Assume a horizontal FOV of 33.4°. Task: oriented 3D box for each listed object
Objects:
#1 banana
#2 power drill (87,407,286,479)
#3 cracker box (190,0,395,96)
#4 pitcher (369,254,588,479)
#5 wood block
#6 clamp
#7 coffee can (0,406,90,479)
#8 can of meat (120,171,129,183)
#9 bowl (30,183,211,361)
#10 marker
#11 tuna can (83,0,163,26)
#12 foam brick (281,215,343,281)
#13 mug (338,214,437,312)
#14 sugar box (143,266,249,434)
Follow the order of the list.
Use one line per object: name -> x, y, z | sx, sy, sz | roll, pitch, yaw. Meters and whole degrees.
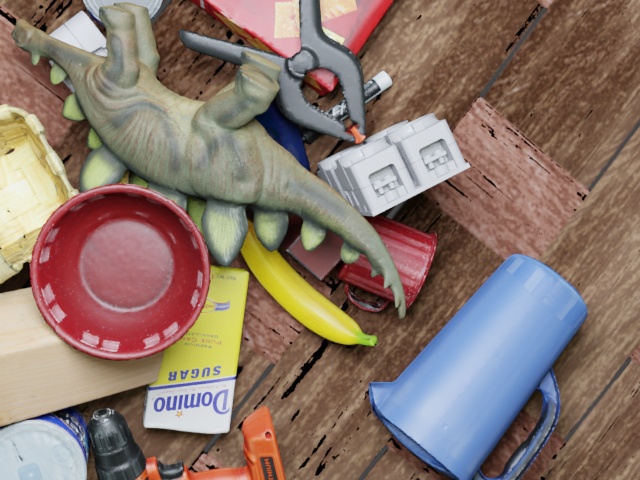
banana -> -0.023, 0.051, 1.146 | 0.198, 0.070, 0.037 | 40, 51, -3
power drill -> -0.134, 0.233, 1.106 | 0.187, 0.057, 0.184 | -14, 119, -3
cracker box -> -0.032, -0.281, 1.127 | 0.213, 0.072, 0.164 | 35, 86, -9
pitcher -> 0.185, 0.144, 1.156 | 0.242, 0.145, 0.149 | -49, 134, -8
wood block -> -0.257, 0.102, 1.031 | 0.205, 0.090, 0.091 | -12, 129, -43
clamp -> -0.030, -0.179, 1.082 | 0.164, 0.036, 0.210 | -30, 102, 7
coffee can -> -0.283, 0.218, 1.066 | 0.102, 0.140, 0.103 | 0, 92, -10
can of meat -> -0.183, -0.033, 1.117 | 0.102, 0.057, 0.084 | 39, 87, -9
bowl -> -0.181, 0.027, 0.982 | 0.162, 0.055, 0.162 | 0, 97, -4
marker -> 0.026, -0.143, 1.169 | 0.121, 0.020, 0.020 | -36, 98, -7
tuna can -> -0.206, -0.262, 1.116 | 0.086, 0.034, 0.086 | 0, 92, -10
foam brick -> -0.007, 0.001, 1.135 | 0.051, 0.078, 0.053 | 42, 93, -16
mug -> 0.066, 0.028, 1.155 | 0.081, 0.093, 0.117 | 22, 124, -5
sugar box -> -0.133, 0.115, 1.137 | 0.093, 0.048, 0.176 | 6, 90, -11
